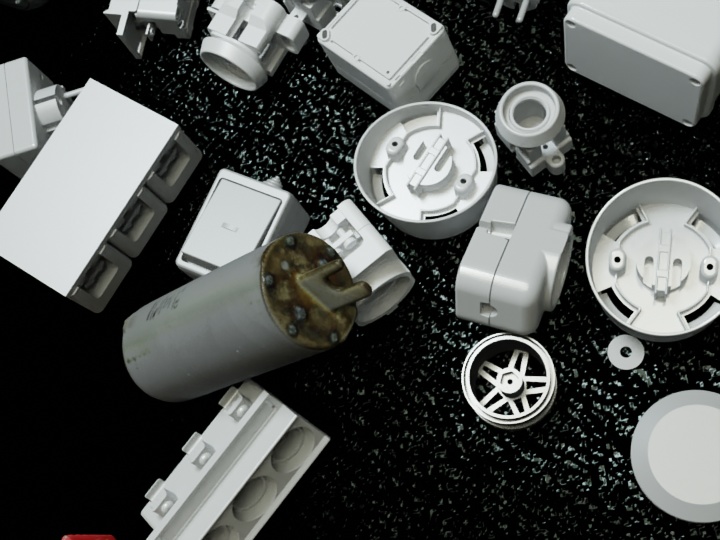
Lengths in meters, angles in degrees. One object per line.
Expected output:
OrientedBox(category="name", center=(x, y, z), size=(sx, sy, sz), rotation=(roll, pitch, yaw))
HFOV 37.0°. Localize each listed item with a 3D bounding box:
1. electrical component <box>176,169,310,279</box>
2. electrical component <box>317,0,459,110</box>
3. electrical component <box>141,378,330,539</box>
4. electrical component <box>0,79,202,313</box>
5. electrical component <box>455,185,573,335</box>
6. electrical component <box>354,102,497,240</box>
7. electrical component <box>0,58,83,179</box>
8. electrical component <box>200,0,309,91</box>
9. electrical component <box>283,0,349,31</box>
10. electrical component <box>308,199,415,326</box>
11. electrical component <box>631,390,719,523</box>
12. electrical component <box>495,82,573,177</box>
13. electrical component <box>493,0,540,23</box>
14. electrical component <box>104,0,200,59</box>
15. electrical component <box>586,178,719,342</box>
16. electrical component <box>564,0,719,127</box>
OrientedBox(category="electrical component", center=(-0.083, -0.029, 0.786), size=(0.062, 0.061, 0.096), rotation=(21, 79, 18))
OrientedBox(category="electrical component", center=(0.018, -0.165, 0.807), size=(0.096, 0.061, 0.061), rotation=(40, 85, 29))
OrientedBox(category="electrical component", center=(-0.087, 0.140, 0.732), size=(0.063, 0.079, 0.121), rotation=(33, 83, 42))
OrientedBox(category="electrical component", center=(-0.201, -0.055, 0.822), size=(0.089, 0.061, 0.150), rotation=(29, 82, 20))
OrientedBox(category="electrical component", center=(0.107, -0.006, 0.724), size=(0.059, 0.053, 0.095), rotation=(15, 53, 17))
OrientedBox(category="electrical component", center=(0.050, -0.071, 0.765), size=(0.099, 0.064, 0.099), rotation=(-4, 73, 12))
OrientedBox(category="electrical component", center=(-0.253, -0.126, 0.864), size=(0.076, 0.047, 0.083), rotation=(-16, 70, 8))
OrientedBox(category="electrical component", center=(-0.088, -0.177, 0.836), size=(0.078, 0.058, 0.057), rotation=(26, 78, 19))
OrientedBox(category="electrical component", center=(-0.036, -0.223, 0.837), size=(0.048, 0.055, 0.066), rotation=(33, 83, 20))
OrientedBox(category="electrical component", center=(0.000, 0.000, 0.742), size=(0.050, 0.089, 0.055), rotation=(-39, 69, -1))
OrientedBox(category="electrical component", center=(0.211, 0.119, 0.675), size=(0.080, 0.051, 0.080), rotation=(-4, 72, 12))
OrientedBox(category="electrical component", center=(0.122, -0.103, 0.762), size=(0.048, 0.055, 0.066), rotation=(-36, 69, 1))
OrientedBox(category="electrical component", center=(0.122, -0.220, 0.803), size=(0.066, 0.047, 0.076), rotation=(16, 77, 18))
OrientedBox(category="electrical component", center=(-0.167, -0.216, 0.874), size=(0.064, 0.042, 0.081), rotation=(8, 76, 14))
OrientedBox(category="electrical component", center=(0.200, -0.003, 0.708), size=(0.099, 0.064, 0.099), rotation=(-4, 72, 12))
OrientedBox(category="electrical component", center=(0.203, -0.158, 0.749), size=(0.113, 0.078, 0.057), rotation=(31, 80, 20))
